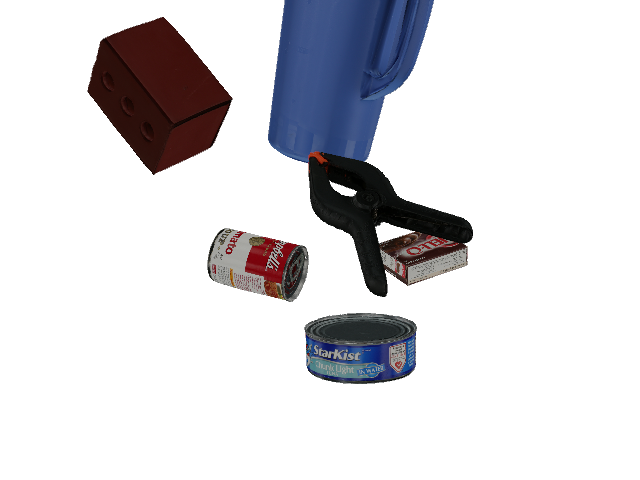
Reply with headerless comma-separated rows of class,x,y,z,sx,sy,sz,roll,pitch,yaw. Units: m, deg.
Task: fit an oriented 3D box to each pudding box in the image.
pudding box,0.152,0.022,1.610,0.113,0.039,0.090,-19,28,-24

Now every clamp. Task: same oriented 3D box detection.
clamp,0.056,-0.029,0.992,0.120,0.172,0.039,-19,-35,-27

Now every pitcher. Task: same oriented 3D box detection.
pitcher,0.026,-0.198,1.068,0.145,0.243,0.149,11,19,-1

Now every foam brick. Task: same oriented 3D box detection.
foam brick,-0.104,-0.094,0.684,0.051,0.078,0.053,-30,-17,-35

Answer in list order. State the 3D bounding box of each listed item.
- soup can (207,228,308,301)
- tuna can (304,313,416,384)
soup can,-0.074,0.028,1.262,0.102,0.068,0.068,13,5,21
tuna can,0.031,0.082,0.816,0.086,0.034,0.086,-1,10,0
